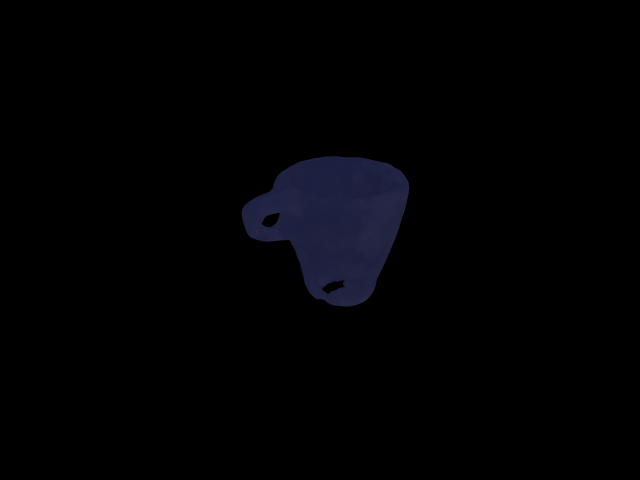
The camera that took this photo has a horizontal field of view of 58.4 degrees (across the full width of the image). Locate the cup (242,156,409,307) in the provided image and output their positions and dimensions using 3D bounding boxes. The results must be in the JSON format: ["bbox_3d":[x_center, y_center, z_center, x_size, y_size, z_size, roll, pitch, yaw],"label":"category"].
[{"bbox_3d":[0.004,0.001,0.400,0.118,0.095,0.091,-15,32,-27],"label":"cup"}]
